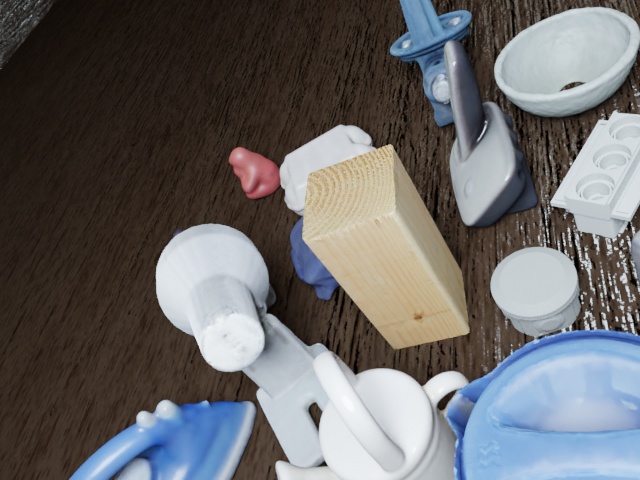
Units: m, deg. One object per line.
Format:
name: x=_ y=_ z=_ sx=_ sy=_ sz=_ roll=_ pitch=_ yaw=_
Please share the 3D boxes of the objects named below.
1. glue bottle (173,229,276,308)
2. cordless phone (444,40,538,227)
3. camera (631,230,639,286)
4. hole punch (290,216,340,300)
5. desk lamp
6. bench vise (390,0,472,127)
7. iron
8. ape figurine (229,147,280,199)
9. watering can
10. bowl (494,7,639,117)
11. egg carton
glue bottle: x=-0.128 y=0.043 z=0.720 sx=0.078 sy=0.174 sz=0.037 roll=-37 pitch=41 yaw=1
cordless phone: x=0.173 y=-0.118 z=0.646 sx=0.094 sy=0.186 sz=0.147 roll=-21 pitch=44 yaw=18
camera: x=0.358 y=0.007 z=0.468 sx=0.143 sy=0.101 sz=0.136 roll=-38 pitch=41 yaw=0
hole punch: x=0.007 y=0.003 z=0.724 sx=0.101 sy=0.091 sz=0.108 roll=-31 pitch=42 yaw=8
desk lamp: x=-0.066 y=0.102 z=0.593 sx=0.118 sy=0.214 sz=0.202 roll=-40 pitch=41 yaw=-2
bench vise: x=0.158 y=-0.282 z=0.777 sx=0.121 sy=0.220 sz=0.207 roll=-31 pitch=42 yaw=7
iron: x=-0.190 y=0.249 z=0.602 sx=0.258 sy=0.142 sz=0.118 roll=-50 pitch=43 yaw=-13
ape figurine: x=-0.109 y=-0.111 z=0.907 sx=0.076 sy=0.092 sz=0.078 roll=-6 pitch=50 yaw=31
watering can: x=0.045 y=0.164 z=0.474 sx=0.100 sy=0.195 sz=0.173 roll=25 pitch=70 yaw=45
bowl: x=0.309 y=-0.208 z=0.715 sx=0.167 sy=0.075 sz=0.167 roll=-19 pitch=45 yaw=20
egg carton: x=0.013 y=-0.101 z=0.829 sx=0.150 sy=0.070 sz=0.107 roll=-29 pitch=42 yaw=10
